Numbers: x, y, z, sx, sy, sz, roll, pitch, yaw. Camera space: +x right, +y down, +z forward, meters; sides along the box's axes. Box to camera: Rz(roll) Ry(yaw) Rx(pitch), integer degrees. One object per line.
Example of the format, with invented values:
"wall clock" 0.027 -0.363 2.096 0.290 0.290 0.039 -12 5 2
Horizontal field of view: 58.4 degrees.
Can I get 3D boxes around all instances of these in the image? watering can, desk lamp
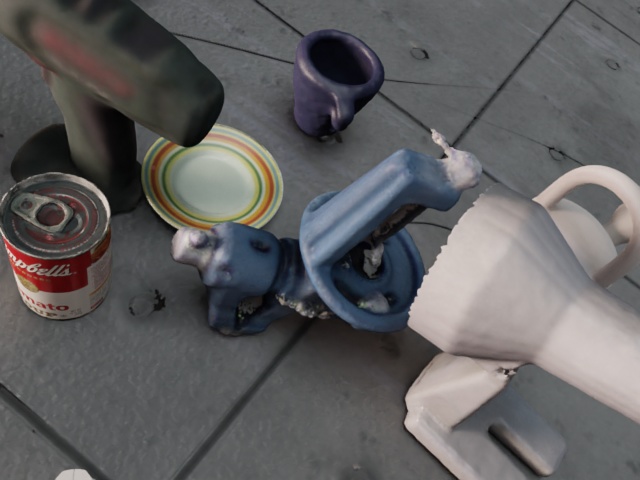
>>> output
"watering can" 0.215 0.007 0.510 0.101 0.194 0.173 45 55 11
"desk lamp" 0.146 0.087 0.421 0.203 0.213 0.118 43 55 9

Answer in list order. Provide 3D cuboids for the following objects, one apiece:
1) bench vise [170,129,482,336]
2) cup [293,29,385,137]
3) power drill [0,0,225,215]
"bench vise" 0.008 0.012 0.414 0.208 0.219 0.121 -11 63 -26
"cup" 0.011 -0.142 0.588 0.092 0.095 0.117 5 58 -17
"power drill" -0.188 -0.114 0.427 0.229 0.208 0.076 26 54 -3
